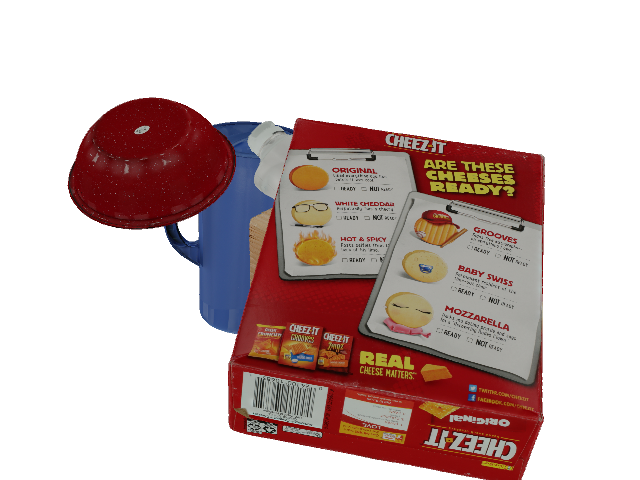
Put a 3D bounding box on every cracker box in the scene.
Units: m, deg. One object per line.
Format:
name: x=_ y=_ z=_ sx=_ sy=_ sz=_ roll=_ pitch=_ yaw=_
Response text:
cracker box: x=0.046 y=0.027 z=0.633 sx=0.164 sy=0.072 sz=0.213 roll=9 pitch=44 yaw=3

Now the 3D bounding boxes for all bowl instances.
bowl: x=-0.162 y=-0.084 z=0.997 sx=0.162 sy=0.162 sz=0.055 roll=-3 pitch=-45 yaw=3

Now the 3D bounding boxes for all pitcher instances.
pitcher: x=-0.098 y=-0.014 z=1.284 sx=0.149 sy=0.243 sz=0.144 roll=19 pitch=27 yaw=28

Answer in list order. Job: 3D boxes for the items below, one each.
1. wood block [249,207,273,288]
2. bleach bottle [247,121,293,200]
wood block: x=0.032 y=0.036 z=1.076 sx=0.206 sy=0.091 sz=0.090 roll=26 pitch=39 yaw=34
bleach bottle: x=0.020 y=-0.001 z=0.843 sx=0.102 sy=0.251 sz=0.068 roll=-29 pitch=-27 yaw=-27
